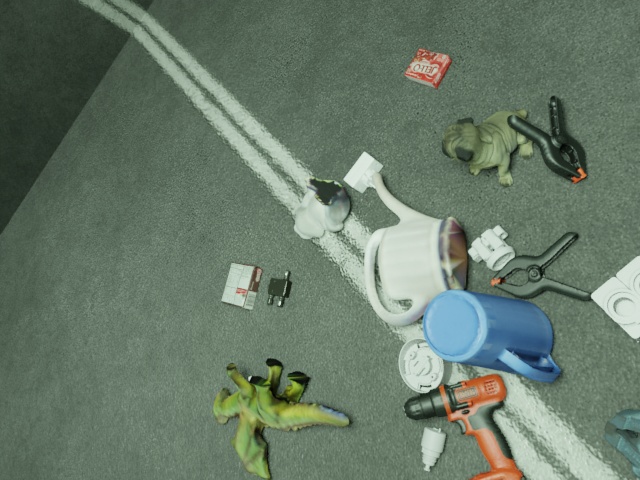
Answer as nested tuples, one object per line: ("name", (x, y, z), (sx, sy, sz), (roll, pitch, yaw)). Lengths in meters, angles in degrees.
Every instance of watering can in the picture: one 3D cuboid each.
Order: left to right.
("watering can", (0.189, 0.000, 1.058), (0.223, 0.103, 0.353), (-11, 67, 33))

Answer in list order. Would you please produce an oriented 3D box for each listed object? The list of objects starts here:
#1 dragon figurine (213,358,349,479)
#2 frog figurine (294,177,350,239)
("dragon figurine", (-0.115, 0.415, 1.159), (0.413, 0.122, 0.241), (18, 102, 42))
("frog figurine", (0.004, -0.063, 1.245), (0.139, 0.124, 0.156), (40, 136, 31))
